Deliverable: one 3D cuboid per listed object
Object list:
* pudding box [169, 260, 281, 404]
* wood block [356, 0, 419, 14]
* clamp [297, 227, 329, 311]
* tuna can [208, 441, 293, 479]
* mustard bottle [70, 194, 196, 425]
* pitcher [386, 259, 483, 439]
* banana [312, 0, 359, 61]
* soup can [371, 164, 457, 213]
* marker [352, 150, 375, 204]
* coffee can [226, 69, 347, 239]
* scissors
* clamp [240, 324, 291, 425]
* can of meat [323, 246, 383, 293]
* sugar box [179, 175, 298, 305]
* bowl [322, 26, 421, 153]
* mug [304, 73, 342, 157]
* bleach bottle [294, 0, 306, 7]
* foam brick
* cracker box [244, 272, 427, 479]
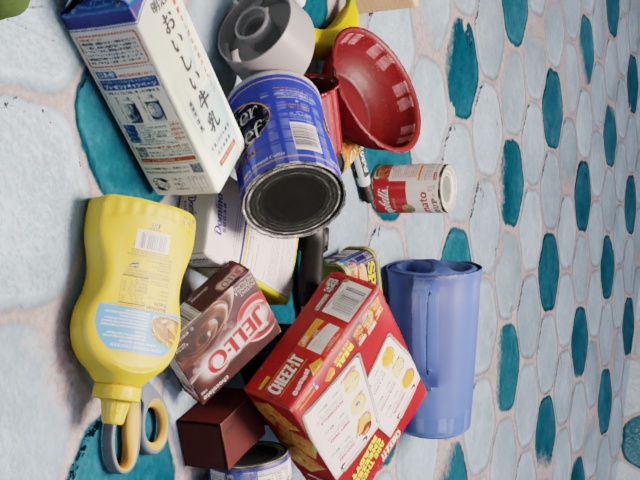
[{"bbox_3d":[-0.100,0.089,1.034,0.113,0.039,0.090,-41,131,-20],"label":"pudding box"},{"bbox_3d":[0.057,-0.390,1.322,0.206,0.091,0.090,58,40,-46],"label":"wood block"},{"bbox_3d":[-0.008,0.001,1.214,0.164,0.036,0.210,94,-2,-78],"label":"clamp"},{"bbox_3d":[-0.071,0.233,1.085,0.086,0.086,0.034,-19,105,-62],"label":"tuna can"},{"bbox_3d":[-0.165,0.062,0.919,0.096,0.058,0.191,15,77,-38],"label":"mustard bottle"},{"bbox_3d":[0.155,0.151,1.487,0.149,0.145,0.243,-5,100,-29],"label":"pitcher"},{"bbox_3d":[0.004,-0.250,1.284,0.069,0.037,0.197,63,32,-12],"label":"banana"},{"bbox_3d":[0.128,-0.070,1.453,0.068,0.102,0.068,-4,95,-63],"label":"soup can"},{"bbox_3d":[0.051,-0.100,1.392,0.020,0.020,0.121,-56,138,-47],"label":"marker"},{"bbox_3d":[-0.037,-0.086,1.059,0.102,0.103,0.140,58,14,-47],"label":"coffee can"},{"bbox_3d":[-0.162,0.114,0.981,0.096,0.016,0.202,29,65,-61],"label":"scissors"},{"bbox_3d":[-0.074,0.120,1.129,0.171,0.039,0.120,40,50,-49],"label":"clamp"},{"bbox_3d":[0.033,0.065,1.321,0.083,0.058,0.102,-22,109,-58],"label":"can of meat"},{"bbox_3d":[-0.083,0.000,1.102,0.176,0.048,0.093,36,56,-54],"label":"sugar box"},{"bbox_3d":[0.050,-0.168,1.264,0.161,0.055,0.162,27,51,-40],"label":"bowl"},{"bbox_3d":[-0.028,-0.127,1.174,0.117,0.093,0.081,-25,121,-32],"label":"mug"},{"bbox_3d":[-0.051,-0.379,1.144,0.102,0.068,0.251,22,68,-61],"label":"bleach bottle"},{"bbox_3d":[-0.098,0.188,1.069,0.078,0.051,0.053,-36,121,-58],"label":"foam brick"},{"bbox_3d":[0.023,0.162,1.138,0.164,0.072,0.213,-53,142,-24],"label":"cracker box"}]
